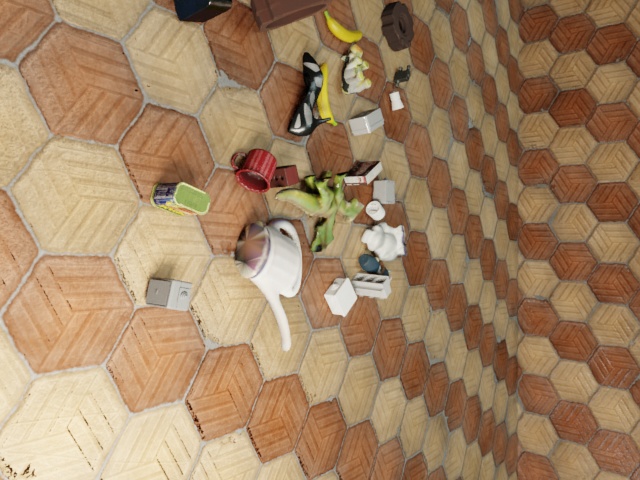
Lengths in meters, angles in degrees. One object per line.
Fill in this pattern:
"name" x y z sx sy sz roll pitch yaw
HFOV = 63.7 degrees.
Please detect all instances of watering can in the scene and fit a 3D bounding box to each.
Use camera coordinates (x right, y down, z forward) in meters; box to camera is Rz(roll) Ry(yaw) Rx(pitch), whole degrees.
"watering can" -0.121 0.094 1.334 0.221 0.103 0.355 33 51 -46

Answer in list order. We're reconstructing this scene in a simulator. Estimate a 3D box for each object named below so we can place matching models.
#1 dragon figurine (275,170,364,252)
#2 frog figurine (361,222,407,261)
"dragon figurine" 0.005 -0.077 1.528 0.415 0.122 0.239 -26 117 -48
"frog figurine" 0.214 0.007 1.808 0.159 0.123 0.136 0 100 -16
